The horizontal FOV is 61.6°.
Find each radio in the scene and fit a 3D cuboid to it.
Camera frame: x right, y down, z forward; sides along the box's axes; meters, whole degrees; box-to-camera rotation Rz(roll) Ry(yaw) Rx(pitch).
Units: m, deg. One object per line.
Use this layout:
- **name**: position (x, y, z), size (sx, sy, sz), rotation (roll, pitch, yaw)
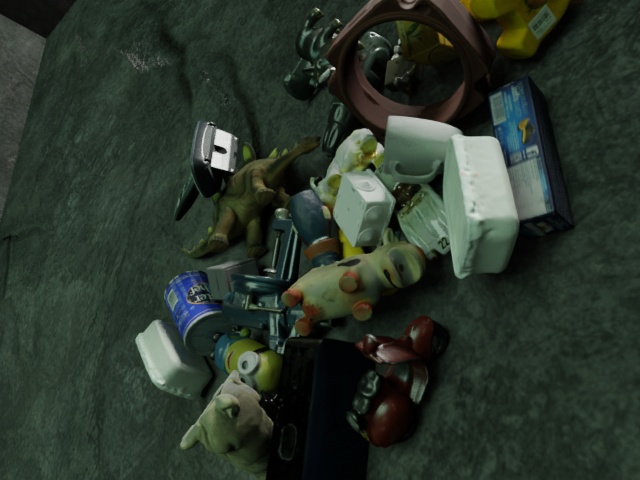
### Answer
- **radio**: position (0.003, 0.249, 0.729), size (0.073, 0.131, 0.229), rotation (-11, 65, 40)

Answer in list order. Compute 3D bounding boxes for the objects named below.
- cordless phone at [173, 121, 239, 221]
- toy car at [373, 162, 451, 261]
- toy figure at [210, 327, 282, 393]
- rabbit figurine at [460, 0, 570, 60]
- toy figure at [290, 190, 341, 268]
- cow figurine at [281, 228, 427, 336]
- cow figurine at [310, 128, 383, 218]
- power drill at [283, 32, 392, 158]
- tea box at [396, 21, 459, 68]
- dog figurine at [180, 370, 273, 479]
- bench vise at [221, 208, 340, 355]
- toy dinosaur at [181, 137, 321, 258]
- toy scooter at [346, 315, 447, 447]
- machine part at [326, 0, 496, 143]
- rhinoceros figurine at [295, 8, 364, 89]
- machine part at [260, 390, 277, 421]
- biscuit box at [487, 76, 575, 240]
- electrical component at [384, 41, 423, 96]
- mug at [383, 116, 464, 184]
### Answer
- **cordless phone**: position (-0.242, -0.129, 1.070), size (0.184, 0.088, 0.147), rotation (-46, 34, 40)
- **toy car**: position (0.139, -0.054, 0.784), size (0.073, 0.056, 0.202), rotation (-46, 45, 20)
- **toy figure**: position (-0.124, 0.202, 0.917), size (0.180, 0.089, 0.082), rotation (12, 118, 56)
- **rabbit figurine**: position (0.263, -0.356, 0.759), size (0.162, 0.122, 0.173), rotation (-58, 24, 9)
- **toy figure**: position (-0.001, -0.003, 0.842), size (0.064, 0.058, 0.154), rotation (-39, 67, 51)
- **cow figurine**: position (0.056, 0.054, 0.736), size (0.195, 0.085, 0.127), rotation (-21, 15, 29)
- **cow figurine**: position (0.036, -0.114, 0.904), size (0.167, 0.068, 0.098), rotation (-46, 32, 16)
- **power drill**: position (0.019, -0.277, 0.991), size (0.208, 0.086, 0.232), rotation (35, 97, 51)
- **tea box**: position (0.164, -0.362, 0.826), size (0.068, 0.098, 0.169), rotation (-13, 90, 43)
- **dog figurine**: position (-0.080, 0.283, 0.739), size (0.121, 0.190, 0.172), rotation (-54, -1, -20)
- **bench vise**: position (-0.061, 0.065, 0.891), size (0.224, 0.128, 0.240), rotation (-1, 76, 43)
- **toy dinosaur**: position (-0.158, -0.061, 1.061), size (0.471, 0.105, 0.199), rotation (-40, 41, 31)
- **toy scooter**: position (0.084, 0.175, 0.679), size (0.075, 0.135, 0.183), rotation (26, 93, 46)
- **machine part**: position (0.125, -0.244, 0.761), size (0.201, 0.201, 0.087), rotation (-31, 26, 43)
- **rhinoceros figurine**: position (0.011, -0.315, 0.919), size (0.112, 0.073, 0.190), rotation (-43, 48, 14)
- **machine part**: position (-0.040, 0.237, 0.829), size (0.139, 0.084, 0.039), rotation (-51, 0, 2)
- **biscuit box**: position (0.263, -0.105, 0.679), size (0.059, 0.062, 0.202), rotation (-21, 58, 39)
- **electrical component**: position (0.141, -0.291, 0.898), size (0.078, 0.045, 0.102), rotation (1, 73, 44)
- **mug**: position (0.142, -0.121, 0.741), size (0.107, 0.080, 0.109), rotation (3, 45, 9)
